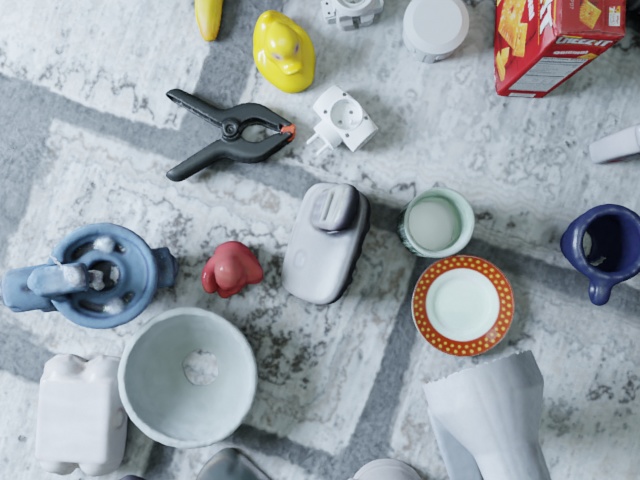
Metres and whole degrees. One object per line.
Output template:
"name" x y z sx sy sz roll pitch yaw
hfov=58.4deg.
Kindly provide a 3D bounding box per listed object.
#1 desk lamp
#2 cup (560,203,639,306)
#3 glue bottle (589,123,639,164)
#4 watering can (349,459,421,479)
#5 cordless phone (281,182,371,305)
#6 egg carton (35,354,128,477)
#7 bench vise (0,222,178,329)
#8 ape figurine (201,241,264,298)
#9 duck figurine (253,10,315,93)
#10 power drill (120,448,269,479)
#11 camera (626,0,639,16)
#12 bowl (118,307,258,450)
"desk lamp" 0.190 0.214 0.630 0.118 0.213 0.203 -19 88 1
"cup" 0.331 0.019 0.692 0.091 0.095 0.118 8 89 1
"glue bottle" 0.381 -0.120 0.655 0.078 0.173 0.037 -14 88 1
"watering can" 0.091 0.329 0.639 0.173 0.194 0.101 8 89 1
"cordless phone" 0.006 0.002 0.652 0.094 0.185 0.148 15 89 2
"egg carton" -0.291 0.216 0.710 0.107 0.069 0.150 2 89 1
"bench vise" -0.281 0.057 0.638 0.207 0.219 0.121 -27 88 0
"ape figurine" -0.109 0.038 0.700 0.078 0.092 0.076 7 89 1
"duck figurine" -0.047 -0.241 0.708 0.077 0.086 0.104 -24 88 1
"power drill" -0.113 0.314 0.636 0.229 0.208 0.075 41 90 2
"camera" 0.429 -0.320 0.695 0.137 0.101 0.143 34 90 2
"bowl" -0.155 0.163 0.707 0.167 0.074 0.167 0 89 1
